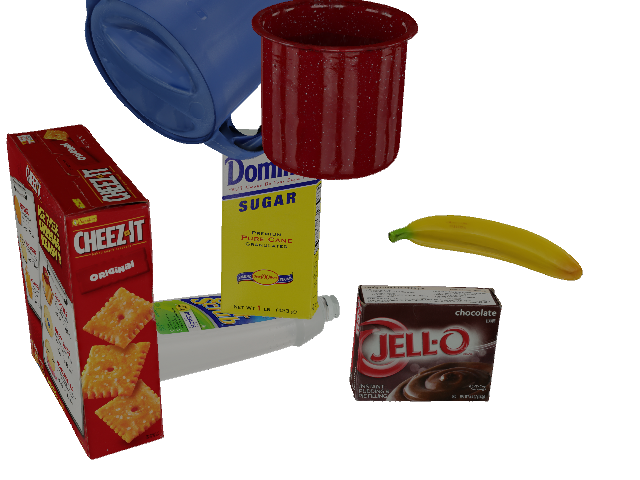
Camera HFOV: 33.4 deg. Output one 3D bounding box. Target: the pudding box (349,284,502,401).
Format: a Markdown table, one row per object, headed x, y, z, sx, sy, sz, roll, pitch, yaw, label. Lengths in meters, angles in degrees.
| x | y | z | sx | sy | sz | roll | pitch | yaw | label |
| --- | --- | --- | --- | --- | --- | --- | --- | --- | --- |
| 0.083 | 0.082 | 0.856 | 0.113 | 0.090 | 0.039 | 0 | 27 | -6 | pudding box |

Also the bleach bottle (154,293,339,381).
| x | y | z | sx | sy | sz | roll | pitch | yaw | label |
| --- | --- | --- | --- | --- | --- | --- | --- | --- | --- |
| -0.099 | 0.095 | 1.216 | 0.250 | 0.068 | 0.103 | -11 | 33 | -24 | bleach bottle |

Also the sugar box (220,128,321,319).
| x | y | z | sx | sy | sz | roll | pitch | yaw | label |
| --- | --- | --- | --- | --- | --- | --- | --- | --- | --- |
| -0.047 | -0.016 | 1.022 | 0.093 | 0.176 | 0.048 | 3 | 15 | 8 | sugar box |

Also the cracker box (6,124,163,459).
| x | y | z | sx | sy | sz | roll | pitch | yaw | label |
| --- | --- | --- | --- | --- | --- | --- | --- | --- | --- |
| -0.185 | 0.036 | 0.844 | 0.072 | 0.214 | 0.164 | -13 | 32 | -26 | cracker box |

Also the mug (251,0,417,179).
| x | y | z | sx | sy | sz | roll | pitch | yaw | label |
| --- | --- | --- | --- | --- | --- | --- | --- | --- | --- |
| 0.011 | -0.092 | 0.623 | 0.093 | 0.081 | 0.117 | 11 | 30 | 16 | mug |

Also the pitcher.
| x | y | z | sx | sy | sz | roll | pitch | yaw | label |
| --- | --- | --- | --- | --- | --- | --- | --- | --- | --- |
| -0.055 | -0.190 | 0.861 | 0.145 | 0.149 | 0.242 | 26 | 57 | 29 | pitcher |

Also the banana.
| x | y | z | sx | sy | sz | roll | pitch | yaw | label |
| --- | --- | --- | --- | --- | --- | --- | --- | --- | --- |
| 0.173 | 0.006 | 1.102 | 0.198 | 0.037 | 0.069 | 10 | 36 | 16 | banana |
